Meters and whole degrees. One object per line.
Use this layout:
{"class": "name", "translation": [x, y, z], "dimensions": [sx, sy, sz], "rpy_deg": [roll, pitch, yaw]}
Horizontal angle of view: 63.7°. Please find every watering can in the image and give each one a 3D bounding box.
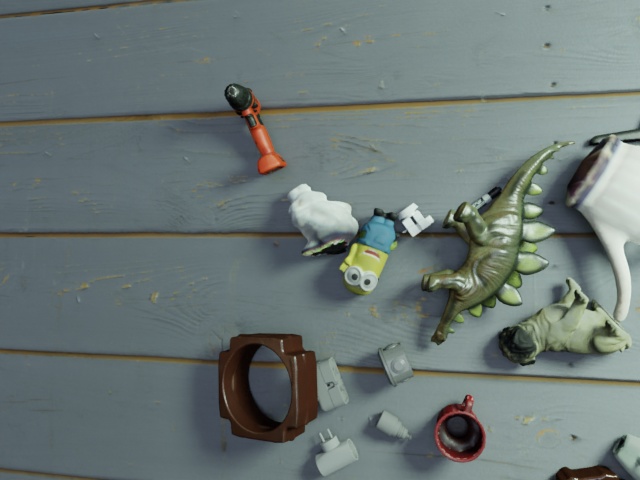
{"class": "watering can", "translation": [0.559, -0.045, 0.946], "dimensions": [0.226, 0.347, 0.103], "rpy_deg": [33, 2, 16]}

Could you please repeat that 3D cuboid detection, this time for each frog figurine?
{"class": "frog figurine", "translation": [0.003, -0.054, 1.073], "dimensions": [0.138, 0.161, 0.120], "rpy_deg": [-11, -18, -23]}
